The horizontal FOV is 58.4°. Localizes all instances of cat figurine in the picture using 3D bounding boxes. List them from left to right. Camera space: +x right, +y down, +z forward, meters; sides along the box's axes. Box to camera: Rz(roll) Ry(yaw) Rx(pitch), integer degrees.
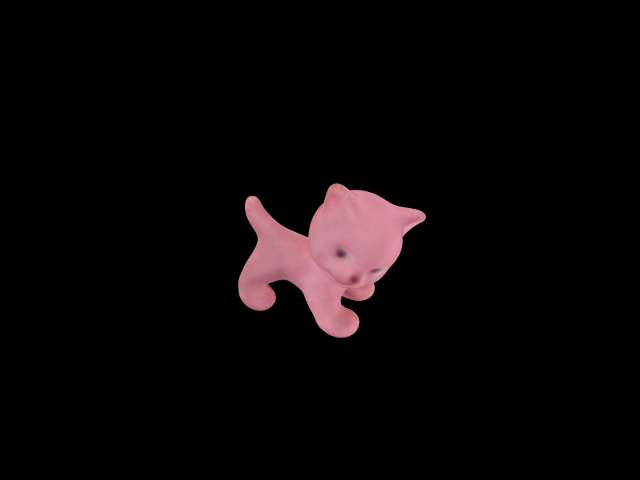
[{"bbox_3d":[0.004,0.001,0.400,0.127,0.118,0.067,14,42,17],"label":"cat figurine"}]
